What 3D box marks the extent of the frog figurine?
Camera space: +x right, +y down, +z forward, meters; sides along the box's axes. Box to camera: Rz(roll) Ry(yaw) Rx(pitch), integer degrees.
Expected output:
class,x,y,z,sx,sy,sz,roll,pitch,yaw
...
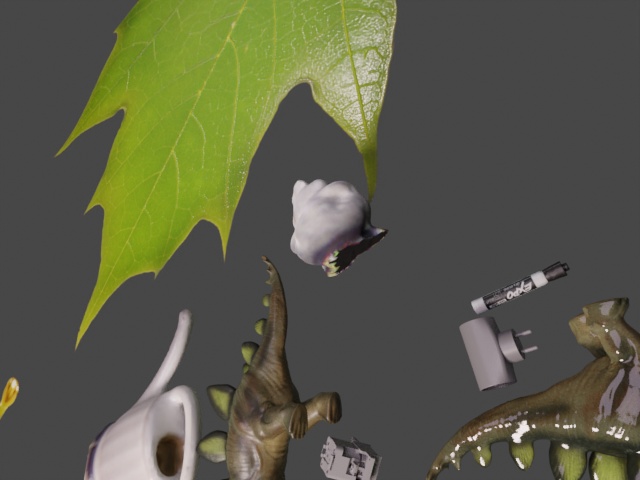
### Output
class,x,y,z,sx,sy,sz,roll,pitch,yaw
frog figurine,0.002,-0.039,0.770,0.162,0.123,0.135,54,126,23

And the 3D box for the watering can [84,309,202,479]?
class,x,y,z,sx,sy,sz,roll,pitch,yaw
watering can,-0.275,0.301,0.845,0.222,0.102,0.356,-32,44,22
